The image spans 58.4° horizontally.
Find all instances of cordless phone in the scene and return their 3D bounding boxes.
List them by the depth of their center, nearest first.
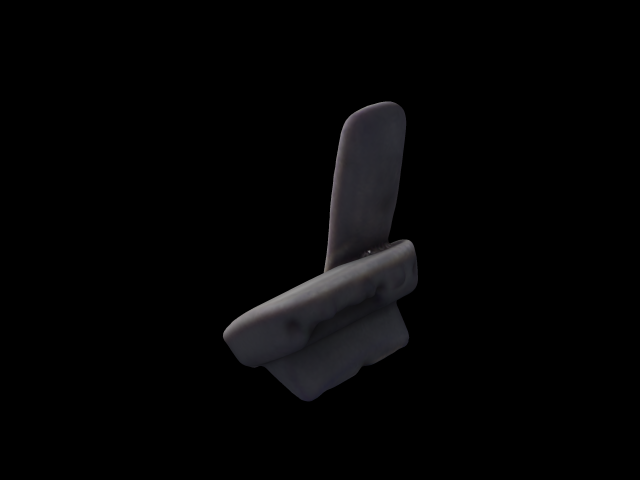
[{"bbox_3d":[0.004,0.001,0.400,0.093,0.185,0.148,25,37,39],"label":"cordless phone"}]
